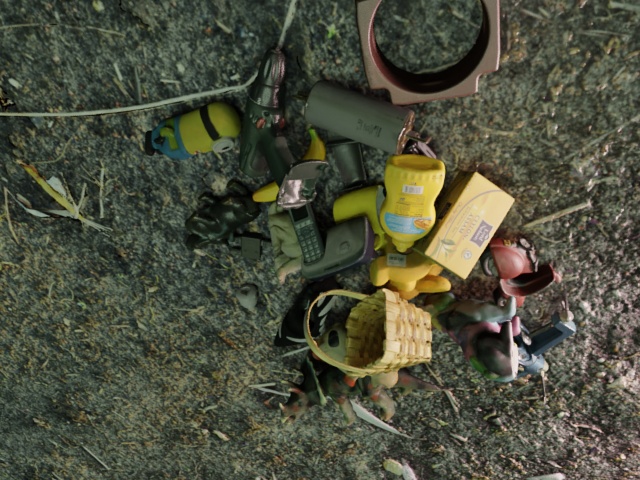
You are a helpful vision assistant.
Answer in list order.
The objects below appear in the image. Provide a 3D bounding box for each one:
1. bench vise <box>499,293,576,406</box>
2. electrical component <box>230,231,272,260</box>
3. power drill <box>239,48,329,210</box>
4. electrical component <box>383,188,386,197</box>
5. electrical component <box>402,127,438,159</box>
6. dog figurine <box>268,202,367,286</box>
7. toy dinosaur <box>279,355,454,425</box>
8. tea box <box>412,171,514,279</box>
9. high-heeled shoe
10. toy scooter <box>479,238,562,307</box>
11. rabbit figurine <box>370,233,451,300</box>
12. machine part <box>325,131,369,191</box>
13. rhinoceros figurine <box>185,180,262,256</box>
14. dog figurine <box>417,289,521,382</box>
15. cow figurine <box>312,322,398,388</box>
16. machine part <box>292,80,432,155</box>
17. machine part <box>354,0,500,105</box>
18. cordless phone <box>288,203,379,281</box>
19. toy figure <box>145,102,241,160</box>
[{"bbox_3d":[0.446,0.221,1.135,0.223,0.129,0.240,32,131,-14],"label":"bench vise"},{"bbox_3d":[-0.145,0.014,1.142,0.094,0.021,0.063,7,128,3],"label":"electrical component"},{"bbox_3d":[-0.069,-0.169,0.894,0.086,0.207,0.231,-15,146,-36],"label":"power drill"},{"bbox_3d":[0.157,-0.067,1.004,0.045,0.078,0.102,4,125,36],"label":"electrical component"},{"bbox_3d":[0.180,-0.131,0.945,0.048,0.075,0.119,-34,111,31],"label":"electrical component"},{"bbox_3d":[-0.003,-0.003,1.072,0.191,0.121,0.172,-10,123,-5],"label":"dog figurine"},{"bbox_3d":[0.094,0.335,1.289,0.405,0.131,0.192,-21,121,16],"label":"toy dinosaur"},{"bbox_3d":[0.255,-0.028,0.963,0.098,0.068,0.169,30,91,-14],"label":"tea box"},{"bbox_3d":[-0.045,0.166,1.161,0.248,0.145,0.086,-46,68,20],"label":"high-heeled shoe"},{"bbox_3d":[0.393,0.060,1.050,0.135,0.075,0.183,-17,125,21],"label":"toy scooter"},{"bbox_3d":[0.177,0.061,1.084,0.162,0.122,0.173,-1,141,-1],"label":"rabbit figurine"},{"bbox_3d":[0.055,-0.155,0.972,0.084,0.039,0.138,-7,123,9],"label":"machine part"},{"bbox_3d":[-0.204,-0.039,1.087,0.190,0.073,0.112,-29,127,25],"label":"rhinoceros figurine"},{"bbox_3d":[0.282,0.183,1.075,0.219,0.191,0.108,-3,144,31],"label":"dog figurine"},{"bbox_3d":[0.092,0.255,1.186,0.195,0.085,0.127,39,107,-5],"label":"cow figurine"},{"bbox_3d":[0.064,-0.201,0.881,0.243,0.079,0.079,24,129,15],"label":"machine part"},{"bbox_3d":[0.161,-0.315,0.803,0.201,0.087,0.201,-5,127,14],"label":"machine part"},{"bbox_3d":[0.015,-0.029,0.967,0.147,0.088,0.184,-23,86,33],"label":"cordless phone"},{"bbox_3d":[-0.229,-0.193,0.966,0.180,0.082,0.089,-4,128,16],"label":"toy figure"}]
